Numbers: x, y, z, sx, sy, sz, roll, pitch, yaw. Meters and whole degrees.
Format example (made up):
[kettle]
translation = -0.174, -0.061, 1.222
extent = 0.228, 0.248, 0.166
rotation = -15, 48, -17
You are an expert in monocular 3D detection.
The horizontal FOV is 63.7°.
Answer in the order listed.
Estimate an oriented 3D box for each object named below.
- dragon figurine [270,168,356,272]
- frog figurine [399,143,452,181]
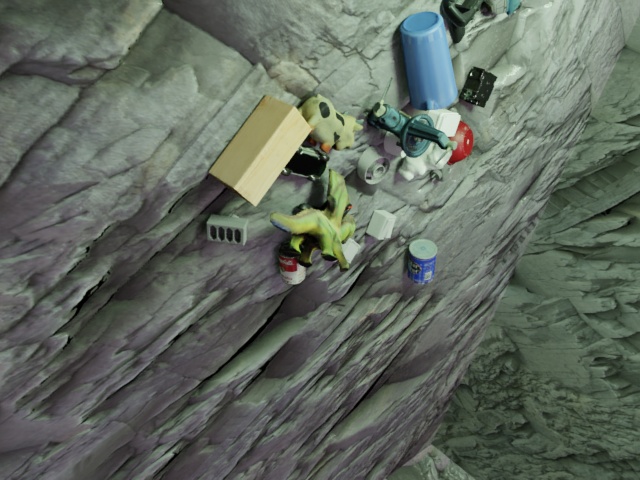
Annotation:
[dragon figurine]
translation = 0.004, -0.064, 1.279
extent = 0.403, 0.122, 0.247
rotation = 50, 48, -57
[frog figurine]
translation = 0.324, -0.245, 1.581
extent = 0.121, 0.139, 0.159
rotation = 25, 94, -39
